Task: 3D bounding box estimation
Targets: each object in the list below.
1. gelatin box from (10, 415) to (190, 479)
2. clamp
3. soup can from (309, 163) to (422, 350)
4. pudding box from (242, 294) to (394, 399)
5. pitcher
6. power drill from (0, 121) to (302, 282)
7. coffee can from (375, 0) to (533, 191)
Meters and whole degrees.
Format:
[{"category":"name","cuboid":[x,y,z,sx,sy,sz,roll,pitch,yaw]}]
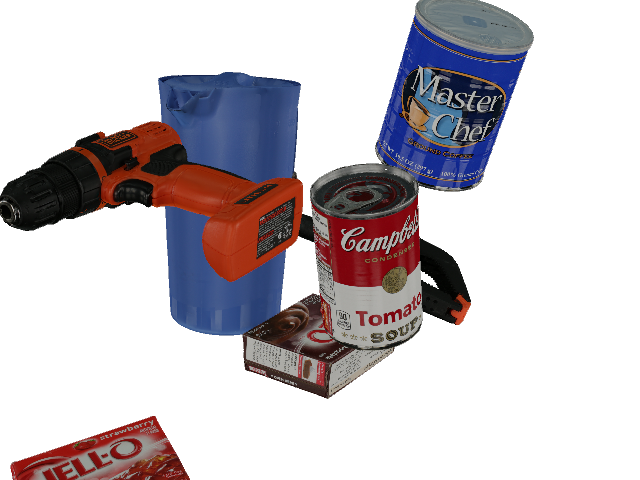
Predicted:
[{"category":"gelatin box","cuboid":[-0.122,0.140,0.599,0.089,0.030,0.073,-15,28,-20]},{"category":"clamp","cuboid":[0.079,0.017,1.177,0.164,0.036,0.210,-16,50,-33]},{"category":"soup can","cuboid":[0.031,0.011,0.685,0.068,0.102,0.068,-4,30,2]},{"category":"pudding box","cuboid":[0.000,0.089,0.923,0.090,0.039,0.113,14,26,30]},{"category":"pitcher","cuboid":[-0.083,-0.040,1.031,0.149,0.243,0.145,-1,14,-15]},{"category":"power drill","cuboid":[-0.122,-0.031,0.812,0.188,0.057,0.184,22,33,25]},{"category":"coffee can","cuboid":[0.114,-0.129,0.932,0.102,0.140,0.103,11,33,-7]}]
